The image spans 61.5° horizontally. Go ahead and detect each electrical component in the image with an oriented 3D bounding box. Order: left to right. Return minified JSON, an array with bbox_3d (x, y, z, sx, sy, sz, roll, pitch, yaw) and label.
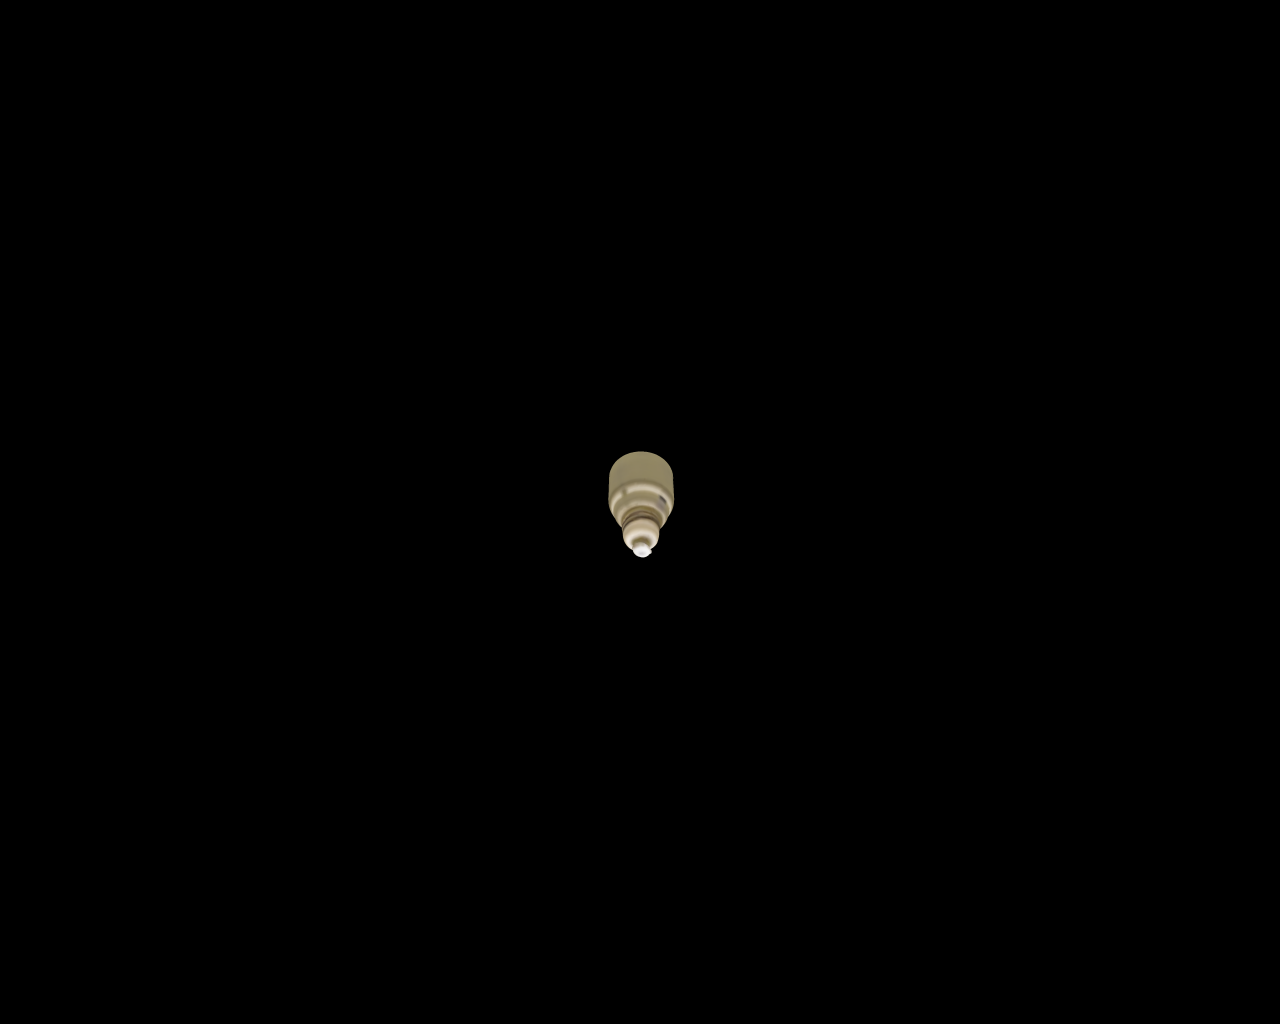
[{"bbox_3d":[0.001,-0.003,0.650,0.040,0.040,0.078,0,43,0],"label":"electrical component"}]
